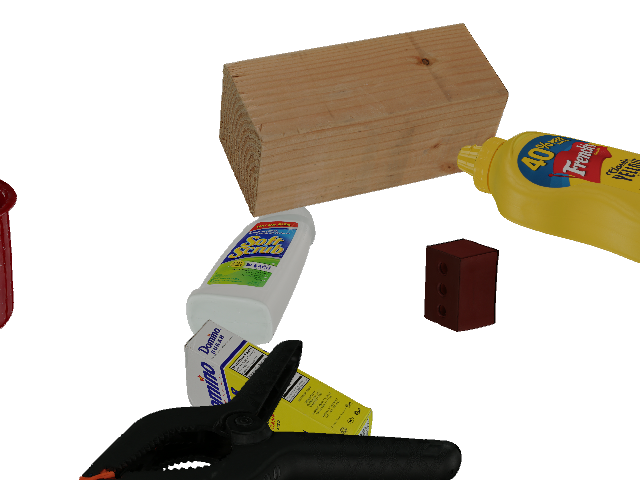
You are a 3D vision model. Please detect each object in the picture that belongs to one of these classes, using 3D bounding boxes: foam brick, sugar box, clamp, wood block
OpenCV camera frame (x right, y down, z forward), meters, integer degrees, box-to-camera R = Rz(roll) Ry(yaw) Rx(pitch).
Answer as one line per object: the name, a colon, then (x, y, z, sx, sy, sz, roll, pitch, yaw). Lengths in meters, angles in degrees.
foam brick: (0.138, 0.043, 1.047, 0.051, 0.078, 0.053, -12, 20, -34)
sugar box: (-0.040, 0.149, 0.953, 0.176, 0.093, 0.048, 24, 49, 19)
clamp: (-0.047, 0.114, 0.622, 0.209, 0.036, 0.165, -9, 25, -30)
wood block: (0.032, -0.098, 0.854, 0.205, 0.091, 0.090, -13, -35, -18)

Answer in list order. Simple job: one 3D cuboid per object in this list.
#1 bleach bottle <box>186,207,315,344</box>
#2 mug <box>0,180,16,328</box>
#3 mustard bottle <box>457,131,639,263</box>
bleach bottle: (-0.070, 0.021, 1.255, 0.103, 0.068, 0.250, 4, 33, 13)
mug: (-0.235, 0.016, 0.635, 0.093, 0.081, 0.117, 17, 28, 27)
mustard bottle: (0.180, -0.035, 0.734, 0.192, 0.058, 0.096, 19, 38, 34)
